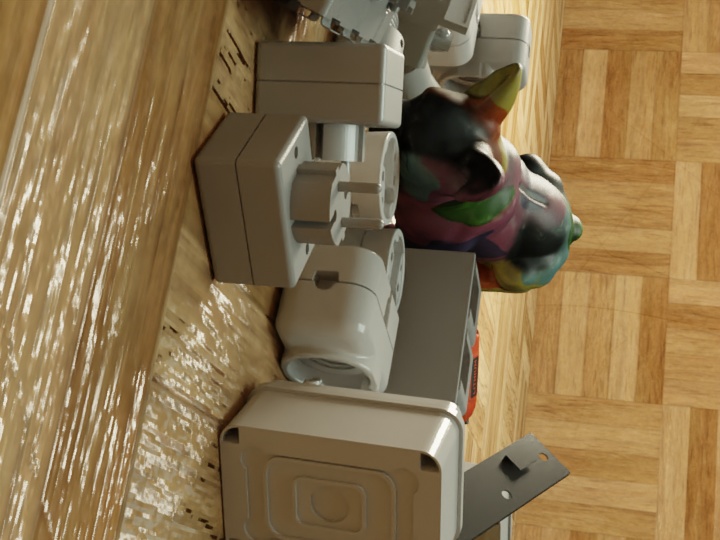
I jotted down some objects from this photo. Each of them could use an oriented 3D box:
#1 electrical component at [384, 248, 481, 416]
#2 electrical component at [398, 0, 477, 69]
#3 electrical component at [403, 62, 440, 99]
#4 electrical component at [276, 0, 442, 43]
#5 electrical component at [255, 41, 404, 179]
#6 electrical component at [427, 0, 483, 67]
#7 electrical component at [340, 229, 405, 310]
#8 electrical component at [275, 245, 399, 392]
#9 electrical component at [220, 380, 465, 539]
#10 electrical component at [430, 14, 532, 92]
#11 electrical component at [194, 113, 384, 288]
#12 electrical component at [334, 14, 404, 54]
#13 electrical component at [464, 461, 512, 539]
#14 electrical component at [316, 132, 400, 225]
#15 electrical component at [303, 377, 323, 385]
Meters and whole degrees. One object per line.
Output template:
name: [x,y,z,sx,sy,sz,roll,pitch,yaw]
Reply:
electrical component: [0.028,0.065,0.727,0.061,0.089,0.150,69,28,-62]
electrical component: [0.043,-0.199,0.762,0.121,0.079,0.063,-70,-178,-49]
electrical component: [0.037,-0.143,0.812,0.065,0.044,0.044,61,35,-59]
electrical component: [-0.008,-0.153,0.543,0.063,0.079,0.121,-63,171,11]
electrical component: [-0.015,-0.075,0.546,0.047,0.066,0.076,-21,114,-76]
electrical component: [0.070,-0.225,0.897,0.059,0.054,0.095,76,23,-54]
electrical component: [0.000,0.000,0.679,0.055,0.047,0.055,4,90,-77]
electrical component: [-0.012,0.035,0.621,0.095,0.054,0.059,72,25,-58]
electrical component: [-0.007,0.103,0.537,0.057,0.113,0.078,-49,142,-64]
electrical component: [0.101,-0.187,0.948,0.053,0.095,0.059,50,46,-72]
electrical component: [-0.027,-0.031,0.486,0.047,0.077,0.065,-68,158,-53]
electrical component: [0.005,-0.134,0.664,0.043,0.043,0.081,70,27,-61]
electrical component: [0.066,0.200,0.887,0.057,0.113,0.078,-62,153,-54]
electrical component: [-0.005,-0.056,0.640,0.055,0.047,0.055,4,90,-77]
electrical component: [-0.027,0.100,0.603,0.043,0.043,0.081,-39,131,-73]
